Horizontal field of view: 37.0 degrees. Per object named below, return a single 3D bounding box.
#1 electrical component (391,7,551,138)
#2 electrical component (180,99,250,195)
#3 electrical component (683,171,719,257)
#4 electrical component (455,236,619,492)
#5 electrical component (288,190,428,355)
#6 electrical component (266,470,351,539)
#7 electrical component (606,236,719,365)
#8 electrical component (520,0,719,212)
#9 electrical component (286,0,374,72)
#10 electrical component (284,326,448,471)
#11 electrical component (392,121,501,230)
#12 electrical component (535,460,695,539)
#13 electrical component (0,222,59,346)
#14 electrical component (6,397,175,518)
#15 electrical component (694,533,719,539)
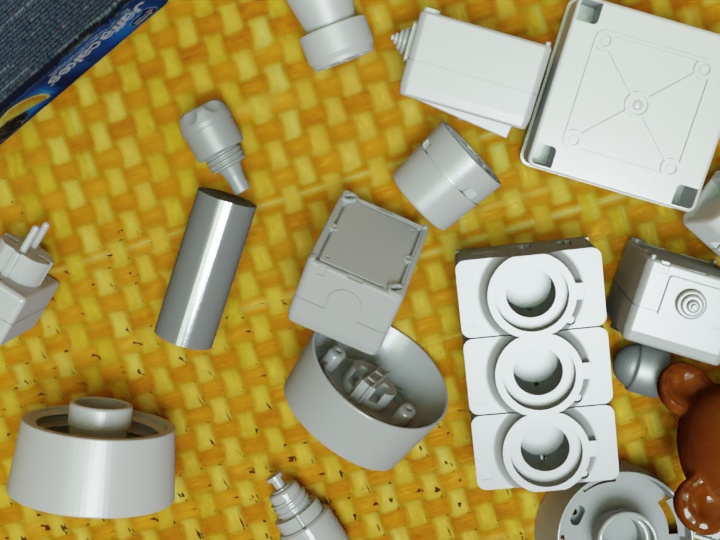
[{"bbox_3d":[0.063,-0.122,0.668,0.096,0.061,0.061,16,100,2],"label":"electrical component"},{"bbox_3d":[-0.091,-0.078,0.701,0.035,0.035,0.061,-27,99,8],"label":"electrical component"},{"bbox_3d":[0.255,-0.046,0.660,0.059,0.054,0.095,40,83,-10],"label":"electrical component"},{"bbox_3d":[0.113,0.060,0.694,0.089,0.061,0.150,-6,99,5],"label":"electrical component"},{"bbox_3d":[0.000,0.000,0.685,0.062,0.096,0.061,23,128,1],"label":"electrical component"},{"bbox_3d":[-0.038,0.172,0.735,0.040,0.040,0.078,-32,96,8],"label":"electrical component"},{"bbox_3d":[0.193,0.022,0.664,0.062,0.096,0.061,16,101,2],"label":"electrical component"},{"bbox_3d":[0.168,-0.102,0.667,0.109,0.056,0.108,17,100,1],"label":"electrical component"},{"bbox_3d":[-0.020,-0.158,0.678,0.045,0.045,0.055,-20,98,7],"label":"electrical component"},{"bbox_3d":[0.003,0.078,0.690,0.099,0.099,0.064,36,106,-2],"label":"electrical component"},{"bbox_3d":[0.054,-0.059,0.684,0.047,0.055,0.055,-43,94,13],"label":"electrical component"},{"bbox_3d":[0.171,0.178,0.720,0.099,0.064,0.099,0,87,-1],"label":"electrical component"},{"bbox_3d":[-0.228,0.002,0.708,0.047,0.065,0.076,33,100,-2],"label":"electrical component"},{"bbox_3d":[-0.173,0.116,0.705,0.108,0.108,0.060,7,94,3],"label":"electrical component"},{"bbox_3d":[0.264,0.171,0.700,0.081,0.064,0.042,16,101,1],"label":"electrical component"}]
